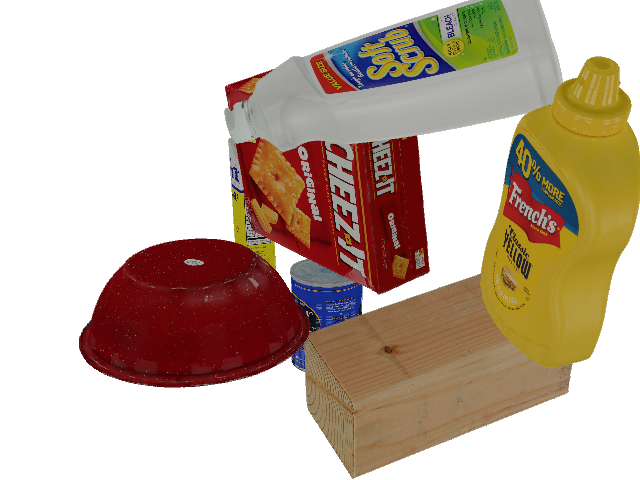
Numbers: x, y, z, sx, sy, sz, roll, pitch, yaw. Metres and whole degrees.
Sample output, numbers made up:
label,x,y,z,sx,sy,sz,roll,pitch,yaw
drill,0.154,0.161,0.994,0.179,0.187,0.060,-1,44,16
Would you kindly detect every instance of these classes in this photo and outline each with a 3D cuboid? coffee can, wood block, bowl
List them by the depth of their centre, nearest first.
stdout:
label,x,y,z,sx,sy,sz,roll,pitch,yaw
bowl,-0.088,0.040,0.739,0.162,0.055,0.162,-1,21,0
wood block,0.098,0.102,0.883,0.205,0.090,0.091,-17,40,-19
coffee can,0.009,0.105,1.510,0.103,0.140,0.103,0,20,0

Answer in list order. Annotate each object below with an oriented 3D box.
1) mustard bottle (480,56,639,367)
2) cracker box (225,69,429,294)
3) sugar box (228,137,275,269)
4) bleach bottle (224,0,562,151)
label,x,y,z,sx,sy,sz,roll,pitch,yaw
mustard bottle,0.143,-0.021,0.625,0.058,0.192,0.096,-10,44,-16
cracker box,0.003,-0.061,1.012,0.072,0.164,0.214,-24,30,-29
sugar box,-0.086,-0.035,1.331,0.048,0.176,0.093,-9,24,-10
bleach bottle,0.050,-0.114,0.808,0.251,0.102,0.068,-15,-39,11
